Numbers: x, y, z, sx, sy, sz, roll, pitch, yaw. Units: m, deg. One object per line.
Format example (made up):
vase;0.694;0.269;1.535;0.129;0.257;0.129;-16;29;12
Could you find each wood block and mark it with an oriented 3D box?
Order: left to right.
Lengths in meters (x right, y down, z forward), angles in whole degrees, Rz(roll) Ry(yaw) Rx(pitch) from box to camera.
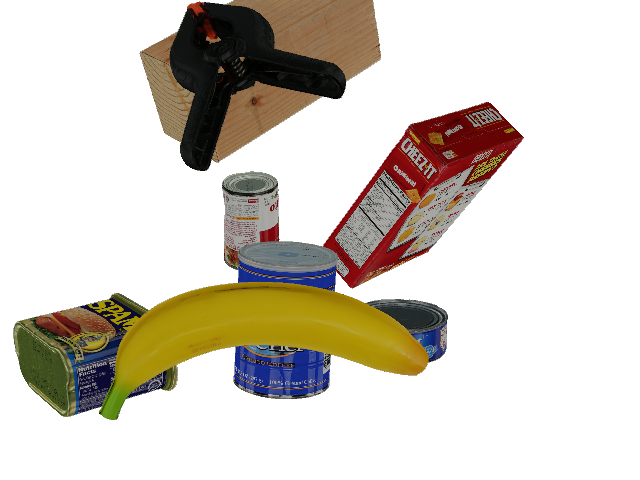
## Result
wood block;-0.051;-0.172;0.995;0.205;0.091;0.090;-35;44;-26

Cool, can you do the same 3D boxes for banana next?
banana;-0.034;0.057;0.629;0.197;0.069;0.037;-7;20;-7

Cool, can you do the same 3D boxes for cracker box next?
cracker box;0.114;-0.054;1.238;0.163;0.072;0.214;-22;-25;-47

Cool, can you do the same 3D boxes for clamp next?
clamp;-0.052;-0.125;0.756;0.120;0.171;0.039;-18;-44;0

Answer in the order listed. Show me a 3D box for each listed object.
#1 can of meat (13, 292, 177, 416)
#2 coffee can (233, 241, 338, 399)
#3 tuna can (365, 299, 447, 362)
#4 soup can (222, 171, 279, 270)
can of meat;-0.167;0.083;0.783;0.083;0.057;0.102;-14;21;-34
coffee can;-0.037;0.080;1.106;0.103;0.140;0.103;3;13;-1
tuna can;0.068;0.080;0.933;0.086;0.034;0.086;0;15;0
soup can;-0.083;-0.024;1.275;0.068;0.102;0.068;0;27;0
